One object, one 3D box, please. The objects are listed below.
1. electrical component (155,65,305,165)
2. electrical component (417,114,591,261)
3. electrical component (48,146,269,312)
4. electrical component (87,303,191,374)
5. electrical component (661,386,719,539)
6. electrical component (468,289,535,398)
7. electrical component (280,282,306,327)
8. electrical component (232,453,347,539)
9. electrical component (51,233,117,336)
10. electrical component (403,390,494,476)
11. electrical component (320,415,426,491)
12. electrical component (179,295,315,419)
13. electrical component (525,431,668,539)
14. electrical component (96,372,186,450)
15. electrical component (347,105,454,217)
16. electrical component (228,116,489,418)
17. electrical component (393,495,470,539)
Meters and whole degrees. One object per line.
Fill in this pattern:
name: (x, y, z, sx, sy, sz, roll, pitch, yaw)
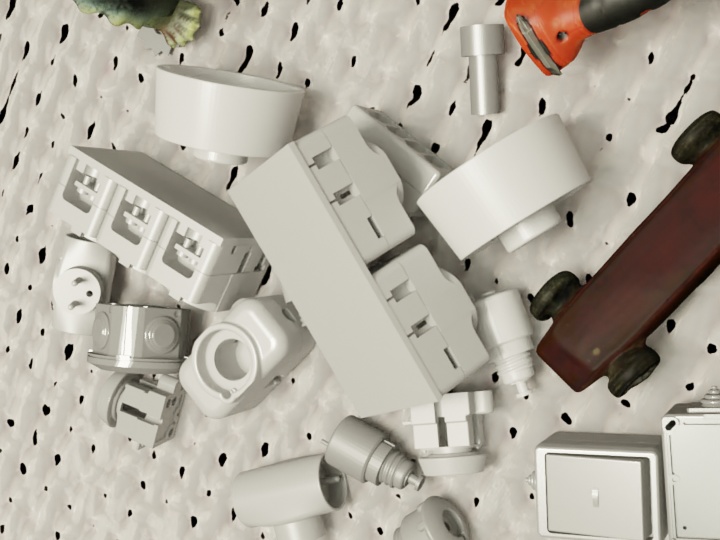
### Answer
electrical component: (-0.098, -0.110, 0.786, 0.108, 0.108, 0.060, 16, 106, 23)
electrical component: (0.099, -0.047, 0.699, 0.108, 0.108, 0.060, -33, 85, 22)
electrical component: (-0.150, -0.032, 0.820, 0.150, 0.089, 0.061, 31, 104, 20)
electrical component: (-0.171, 0.053, 0.841, 0.080, 0.080, 0.051, 3, 88, 24)
electrical component: (0.226, 0.119, 0.671, 0.062, 0.061, 0.096, -4, 91, 25)
electrical component: (0.100, 0.049, 0.737, 0.040, 0.040, 0.078, -22, 84, 24)
electrical component: (-0.037, 0.010, 0.796, 0.043, 0.043, 0.081, -18, 85, 24)
electrical component: (-0.049, 0.183, 0.810, 0.077, 0.043, 0.079, -17, 86, 24)
electrical component: (-0.225, 0.014, 0.865, 0.044, 0.079, 0.077, 10, 98, -6)
electrical component: (0.064, 0.115, 0.755, 0.066, 0.048, 0.055, -8, 82, 25)
electrical component: (0.011, 0.137, 0.782, 0.078, 0.040, 0.040, 26, 103, 21)
electrical component: (-0.088, 0.066, 0.813, 0.095, 0.059, 0.053, -46, 74, 20)
electrical component: (0.153, 0.142, 0.706, 0.096, 0.061, 0.061, -2, 92, 25)
electrical component: (-0.177, 0.110, 0.865, 0.055, 0.048, 0.066, 19, 100, 15)
electrical component: (0.014, -0.062, 0.767, 0.083, 0.047, 0.075, 41, 108, 18)
electrical component: (0.000, 0.000, 0.729, 0.186, 0.060, 0.105, 60, 150, -3)
electrical component: (0.044, 0.194, 0.768, 0.062, 0.048, 0.048, -38, 77, 28)
